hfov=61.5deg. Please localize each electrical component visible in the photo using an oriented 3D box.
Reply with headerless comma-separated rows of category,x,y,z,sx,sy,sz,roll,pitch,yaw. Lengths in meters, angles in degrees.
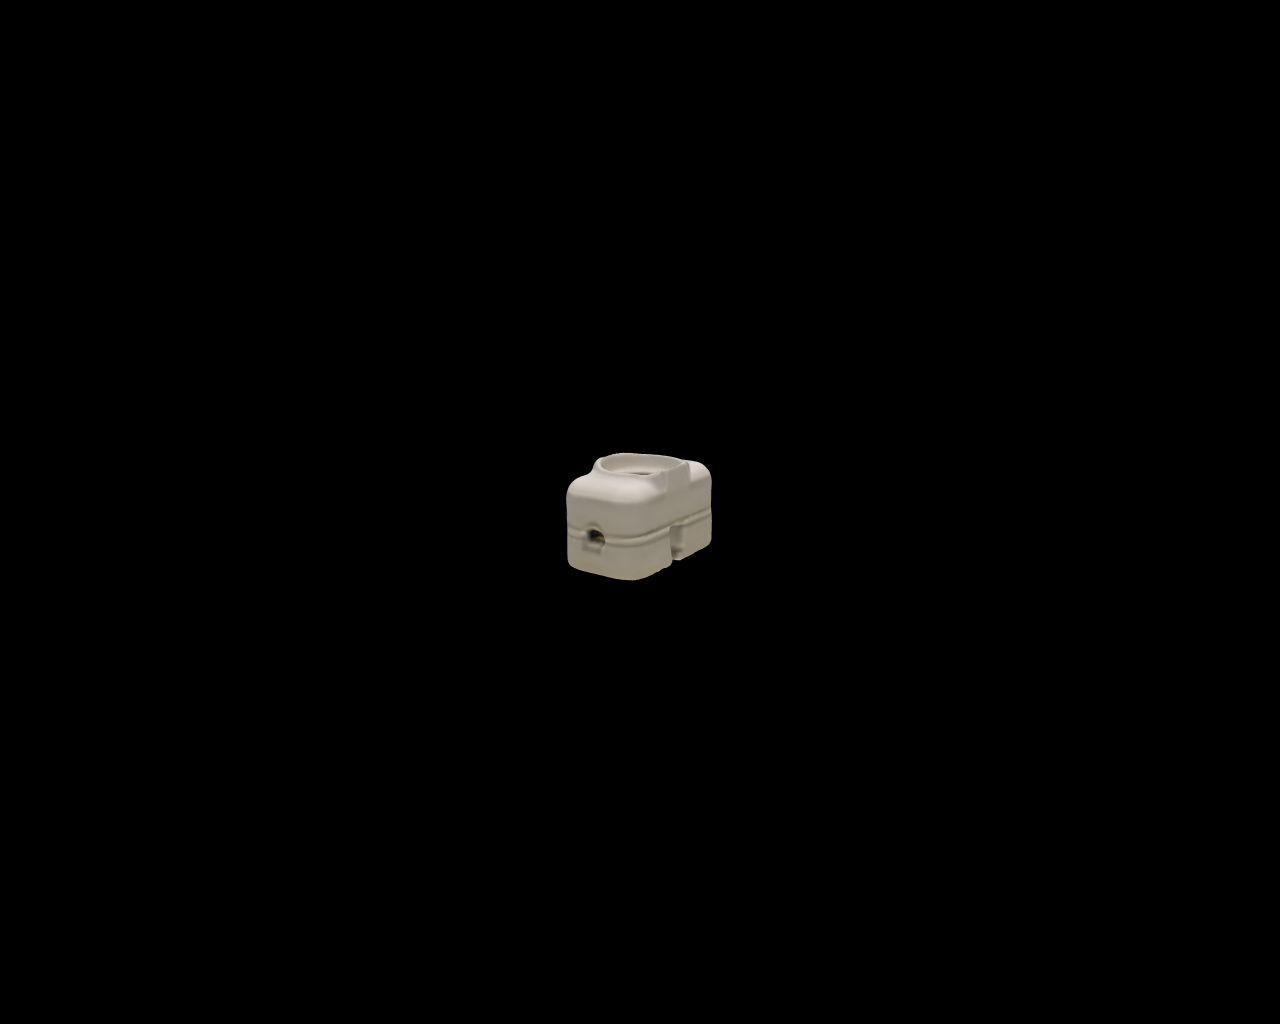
electrical component,0.001,-0.003,0.650,0.054,0.059,0.095,11,19,34
